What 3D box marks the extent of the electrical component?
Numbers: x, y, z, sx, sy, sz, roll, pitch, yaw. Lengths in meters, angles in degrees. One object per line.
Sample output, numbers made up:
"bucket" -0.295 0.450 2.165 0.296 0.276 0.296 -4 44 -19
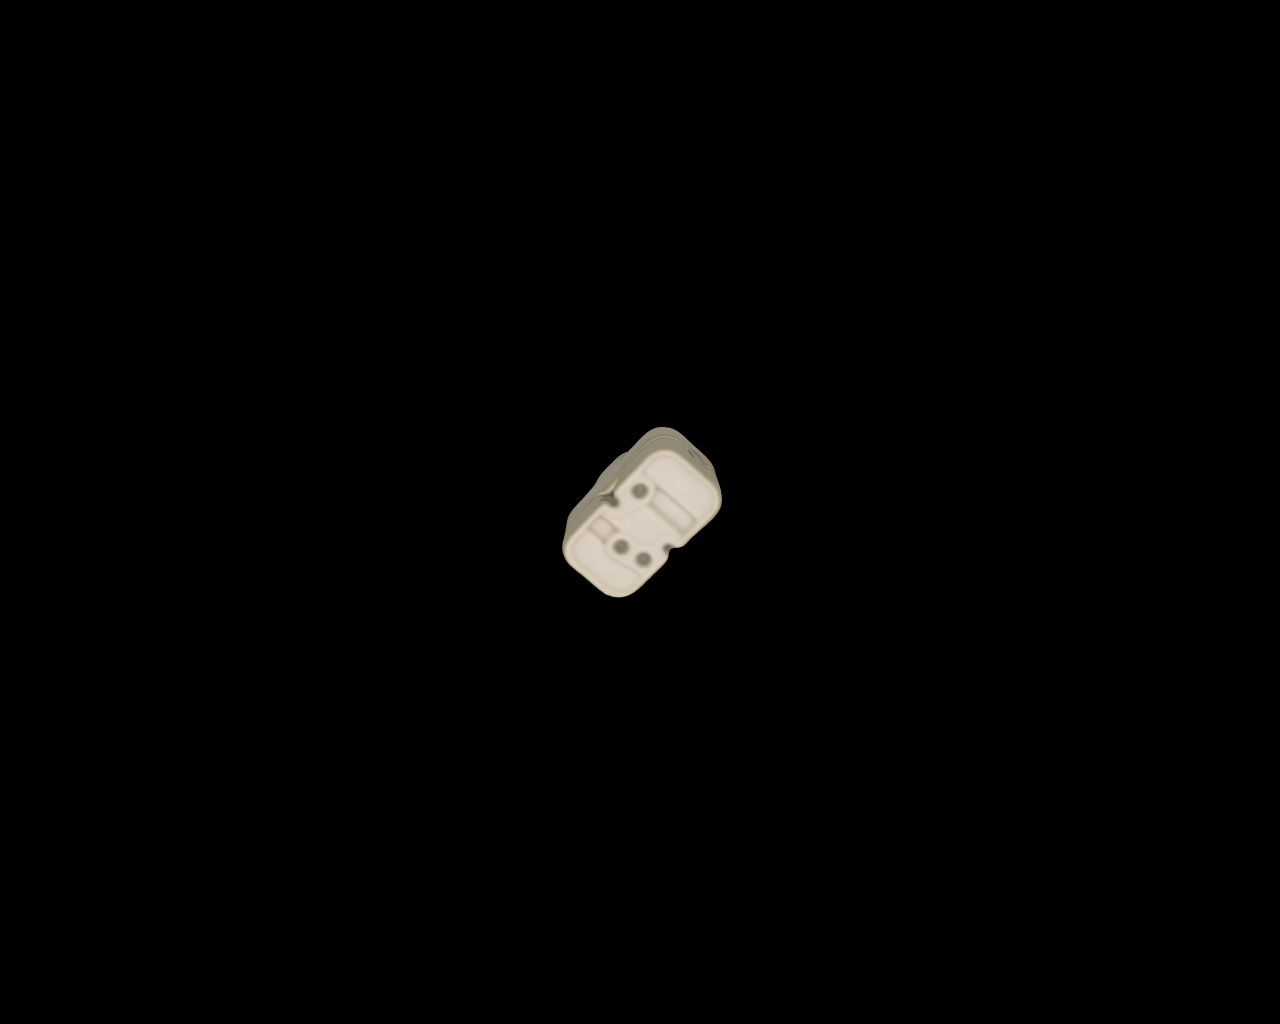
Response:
"electrical component" 0.001 -0.003 0.650 0.053 0.095 0.059 41 16 -14
